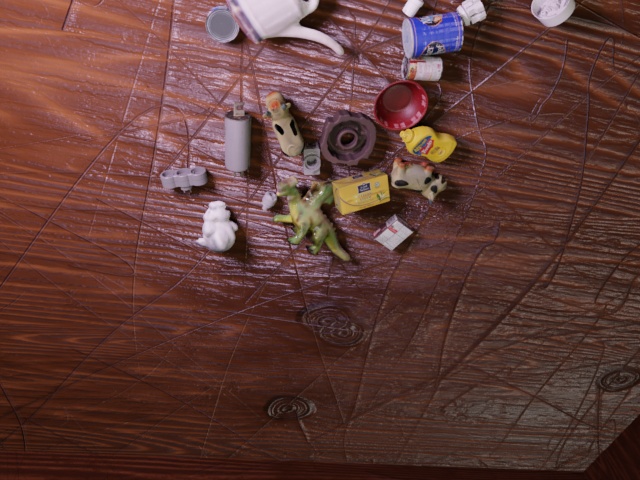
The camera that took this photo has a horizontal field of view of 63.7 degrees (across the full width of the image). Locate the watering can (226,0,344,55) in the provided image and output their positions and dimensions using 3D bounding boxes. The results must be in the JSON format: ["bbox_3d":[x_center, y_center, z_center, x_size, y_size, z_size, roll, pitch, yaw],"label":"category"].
[{"bbox_3d":[-0.095,-0.575,1.307,0.223,0.106,0.341,-27,125,13],"label":"watering can"}]

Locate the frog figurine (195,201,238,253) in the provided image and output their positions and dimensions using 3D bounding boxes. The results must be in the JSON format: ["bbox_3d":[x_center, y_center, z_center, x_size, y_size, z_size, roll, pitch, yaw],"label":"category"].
[{"bbox_3d":[-0.321,-0.044,1.661,0.137,0.124,0.157,0,124,-50],"label":"frog figurine"}]

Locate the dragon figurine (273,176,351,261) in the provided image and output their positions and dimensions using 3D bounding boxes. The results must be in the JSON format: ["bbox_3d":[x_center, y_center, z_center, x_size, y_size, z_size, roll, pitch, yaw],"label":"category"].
[{"bbox_3d":[0.005,-0.085,1.693,0.407,0.125,0.240,24,112,-34],"label":"dragon figurine"}]
